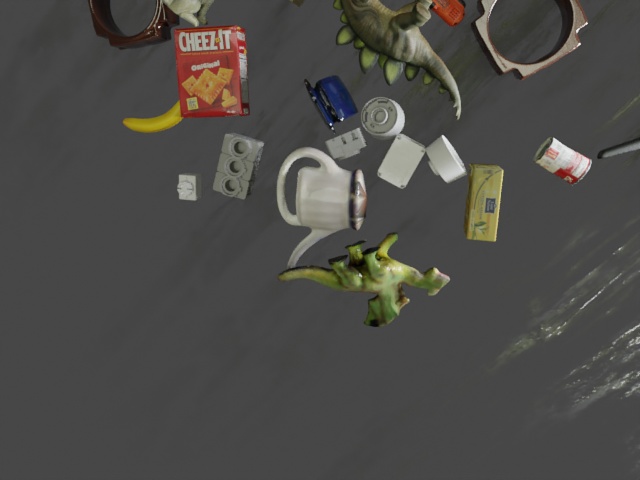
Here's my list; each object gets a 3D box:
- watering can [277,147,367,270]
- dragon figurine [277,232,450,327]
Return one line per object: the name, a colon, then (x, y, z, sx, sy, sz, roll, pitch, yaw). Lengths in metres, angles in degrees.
watering can: (0.004, -0.065, 1.291, 0.224, 0.106, 0.341, 4, 116, 10)
dragon figurine: (0.119, 0.124, 1.309, 0.408, 0.124, 0.240, -17, 107, 15)
